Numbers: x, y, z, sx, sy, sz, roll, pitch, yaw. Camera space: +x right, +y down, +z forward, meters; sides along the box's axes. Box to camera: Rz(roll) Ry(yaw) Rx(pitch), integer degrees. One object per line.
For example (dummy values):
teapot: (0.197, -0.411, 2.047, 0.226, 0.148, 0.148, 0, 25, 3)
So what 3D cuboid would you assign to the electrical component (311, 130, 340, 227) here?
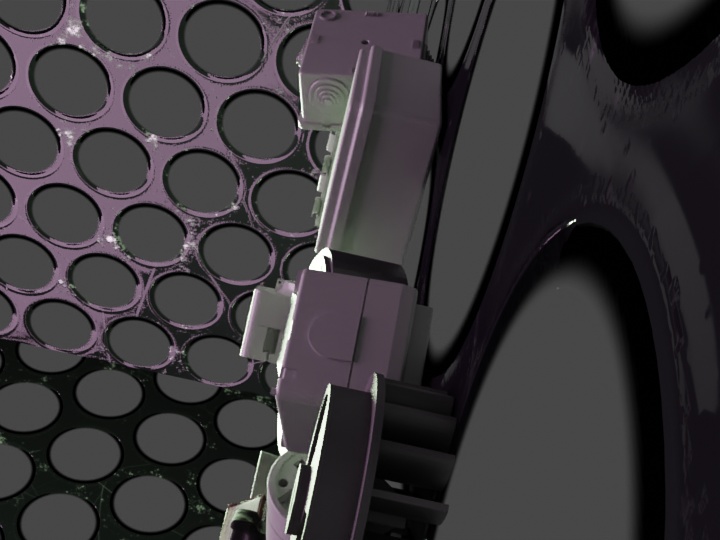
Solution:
electrical component: (0.004, -0.085, 0.849, 0.078, 0.063, 0.121, -81, 5, -52)

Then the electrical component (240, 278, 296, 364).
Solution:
electrical component: (-0.033, 0.040, 0.756, 0.050, 0.089, 0.055, -138, 61, -86)

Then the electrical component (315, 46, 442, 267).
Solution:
electrical component: (0.013, -0.070, 0.677, 0.108, 0.056, 0.108, -83, 6, -60)

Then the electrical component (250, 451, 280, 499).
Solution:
electrical component: (-0.075, 0.229, 1.007, 0.108, 0.060, 0.108, -167, 90, -87)

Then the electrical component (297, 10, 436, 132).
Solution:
electrical component: (0.004, -0.144, 0.772, 0.048, 0.100, 0.099, 88, -171, -45)

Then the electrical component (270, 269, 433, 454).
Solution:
electrical component: (-0.002, 0.050, 0.494, 0.096, 0.061, 0.061, 91, -171, -64)

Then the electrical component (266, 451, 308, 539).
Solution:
electrical component: (-0.021, 0.123, 0.546, 0.055, 0.055, 0.047, -81, 1, -47)
